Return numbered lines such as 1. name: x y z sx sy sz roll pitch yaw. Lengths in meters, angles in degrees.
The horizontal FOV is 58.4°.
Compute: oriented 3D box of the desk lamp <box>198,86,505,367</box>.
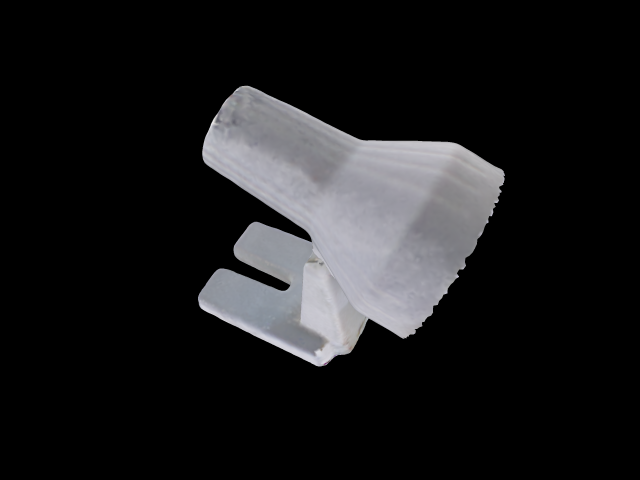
1. desk lamp: 0.004 0.001 0.400 0.202 0.214 0.118 21 56 15
